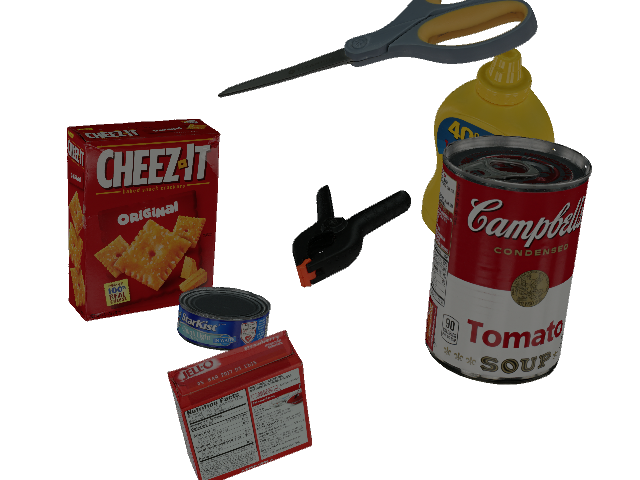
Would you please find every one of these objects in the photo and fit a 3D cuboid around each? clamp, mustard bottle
[{"bbox_3d":[0.029,-0.010,1.204,0.120,0.039,0.171,-5,37,27],"label":"clamp"},{"bbox_3d":[0.135,-0.071,0.848,0.096,0.192,0.058,30,52,24],"label":"mustard bottle"}]

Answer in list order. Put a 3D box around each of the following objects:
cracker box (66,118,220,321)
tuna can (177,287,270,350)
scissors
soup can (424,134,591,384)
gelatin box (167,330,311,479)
[{"bbox_3d":[-0.204,-0.025,1.230,0.163,0.214,0.072,-8,24,-30],"label":"cracker box"},{"bbox_3d":[-0.091,0.073,0.997,0.086,0.034,0.086,6,15,-2],"label":"tuna can"},{"bbox_3d":[0.037,-0.134,0.675,0.202,0.096,0.016,-4,-43,22],"label":"scissors"},{"bbox_3d":[0.087,0.008,0.509,0.068,0.102,0.068,3,24,-1],"label":"soup can"},{"bbox_3d":[-0.046,0.099,0.624,0.073,0.089,0.030,-19,48,-13],"label":"gelatin box"}]
